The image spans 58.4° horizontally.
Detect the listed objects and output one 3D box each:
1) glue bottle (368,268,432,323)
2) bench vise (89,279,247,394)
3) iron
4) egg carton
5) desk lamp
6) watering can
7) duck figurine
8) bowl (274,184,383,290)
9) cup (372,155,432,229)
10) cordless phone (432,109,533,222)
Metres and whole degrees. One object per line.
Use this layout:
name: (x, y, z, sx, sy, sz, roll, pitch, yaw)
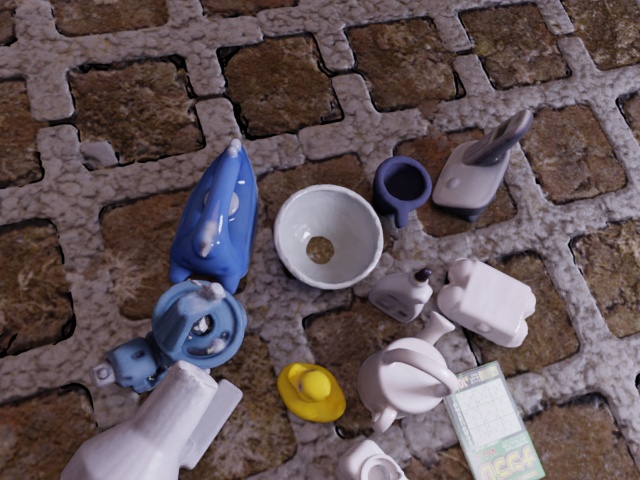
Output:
glue bottle: (0.126, 0.072, 0.823, 0.078, 0.173, 0.037, 34, 67, 3)
bench vise: (-0.177, 0.127, 0.714, 0.121, 0.219, 0.208, 42, 67, 6)
iron: (-0.143, -0.060, 0.834, 0.119, 0.141, 0.258, 12, 68, -7)
egg carton: (0.260, 0.098, 0.897, 0.150, 0.069, 0.107, 26, 67, -1)
desk lamp: (-0.186, 0.227, 0.678, 0.118, 0.213, 0.203, 34, 67, 3)
watering can: (0.122, 0.176, 0.772, 0.101, 0.194, 0.173, 14, 68, -6)
duck figurine: (-0.007, 0.207, 0.792, 0.104, 0.086, 0.077, 35, 67, 3)
bowl: (0.008, 0.003, 0.878, 0.167, 0.074, 0.167, 4, 69, -10)
cup: (0.121, -0.062, 0.915, 0.092, 0.095, 0.118, 6, 69, -9)
cordless phone: (0.264, -0.123, 0.918, 0.094, 0.185, 0.148, 26, 67, -1)
